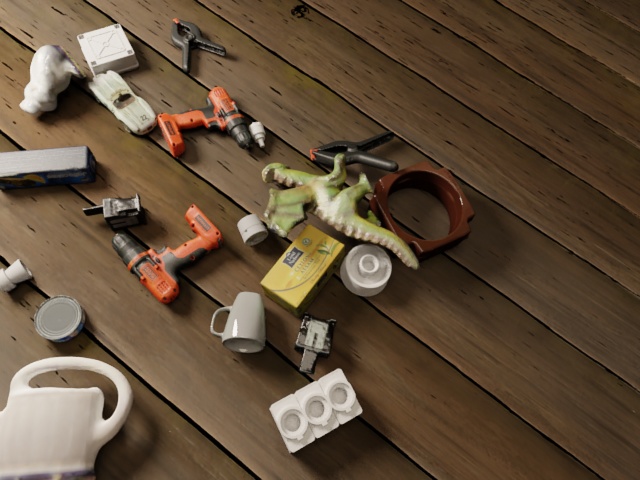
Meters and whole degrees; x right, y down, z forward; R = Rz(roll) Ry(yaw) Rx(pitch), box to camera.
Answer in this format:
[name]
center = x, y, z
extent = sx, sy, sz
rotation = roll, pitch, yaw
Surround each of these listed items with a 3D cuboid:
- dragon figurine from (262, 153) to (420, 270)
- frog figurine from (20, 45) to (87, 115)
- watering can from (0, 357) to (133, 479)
[dragon figurine]
center = 0.003, -0.054, 1.076
extent = 0.244, 0.119, 0.418
rotation = -18, 47, -21
[frog figurine]
center = -0.632, -0.368, 1.184
extent = 0.160, 0.120, 0.139
rotation = -39, 43, -11
[watering can]
center = -0.505, 0.320, 0.886
extent = 0.348, 0.102, 0.228
rotation = -1, 67, -8
